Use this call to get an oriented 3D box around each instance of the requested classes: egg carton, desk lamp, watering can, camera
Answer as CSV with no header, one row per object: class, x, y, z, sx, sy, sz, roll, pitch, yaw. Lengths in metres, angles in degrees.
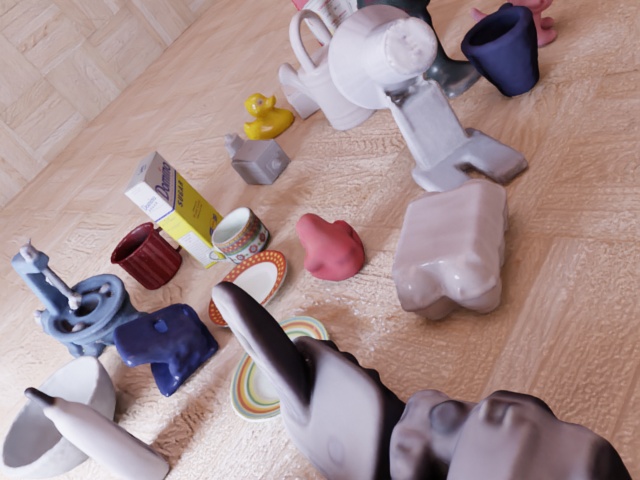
egg carton,0.130,0.007,0.562,0.107,0.070,0.150,-15,39,34
desk lamp,0.113,-0.167,0.663,0.118,0.214,0.202,-39,31,1
watering can,0.007,-0.282,0.941,0.172,0.195,0.101,-23,35,25
camera,0.099,0.170,0.356,0.142,0.101,0.137,-3,47,45

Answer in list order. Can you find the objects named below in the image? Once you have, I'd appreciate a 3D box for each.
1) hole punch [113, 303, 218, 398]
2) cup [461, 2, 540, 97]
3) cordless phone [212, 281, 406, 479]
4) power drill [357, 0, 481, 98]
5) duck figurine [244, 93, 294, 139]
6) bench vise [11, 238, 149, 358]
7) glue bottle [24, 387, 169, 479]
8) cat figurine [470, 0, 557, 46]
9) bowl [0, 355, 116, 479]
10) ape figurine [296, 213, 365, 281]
hole punch,-0.200,0.126,0.738,0.101,0.091,0.108,-45,32,-9
cup,0.243,-0.242,0.736,0.091,0.095,0.118,-10,42,39
cordless phone,-0.014,0.114,0.464,0.094,0.185,0.147,-50,33,-16
power drill,0.147,-0.308,0.812,0.076,0.209,0.228,-44,31,-7
duck figurine,-0.115,-0.248,1.132,0.104,0.086,0.077,-21,36,28
bench vise,-0.378,0.100,0.834,0.207,0.220,0.121,-25,34,22
glue bottle,-0.238,0.202,0.601,0.077,0.174,0.037,10,57,52
cat figurine,0.272,-0.324,0.789,0.127,0.118,0.067,-19,37,30
bowl,-0.321,0.238,0.739,0.167,0.075,0.167,-27,33,20
ape figurine,0.006,0.002,0.677,0.078,0.092,0.076,-43,31,-6
